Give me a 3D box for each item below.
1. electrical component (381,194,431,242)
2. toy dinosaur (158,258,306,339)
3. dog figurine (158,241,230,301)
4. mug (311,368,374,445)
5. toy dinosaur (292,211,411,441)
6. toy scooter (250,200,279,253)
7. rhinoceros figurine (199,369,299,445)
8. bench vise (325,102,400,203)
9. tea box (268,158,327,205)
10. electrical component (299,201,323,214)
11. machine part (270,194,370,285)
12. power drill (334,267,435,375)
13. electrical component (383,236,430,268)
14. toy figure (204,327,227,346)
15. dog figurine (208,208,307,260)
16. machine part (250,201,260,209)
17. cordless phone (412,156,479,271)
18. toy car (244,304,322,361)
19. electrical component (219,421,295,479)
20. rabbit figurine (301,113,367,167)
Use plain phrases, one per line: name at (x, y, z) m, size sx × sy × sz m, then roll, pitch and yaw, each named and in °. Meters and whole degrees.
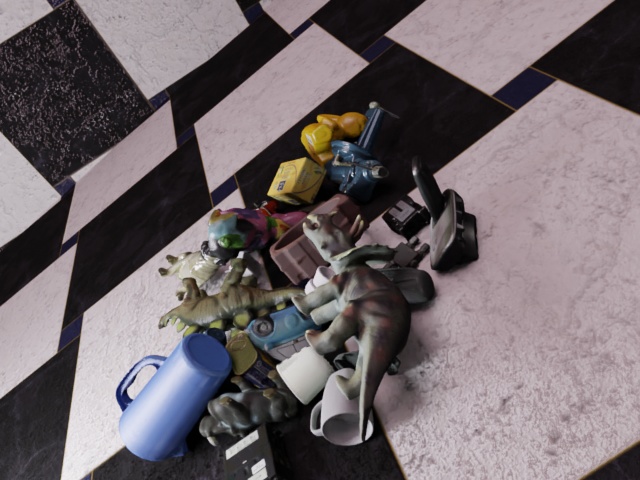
electrical component at (0.169, -0.053, 1.101) m, size 0.075 × 0.047 × 0.119 m, roll -41°, pitch 36°, yaw 1°
toy dinosaur at (-0.191, 0.150, 1.200) m, size 0.472 × 0.105 × 0.199 m, roll -20°, pitch 48°, yaw 24°
dog figurine at (-0.294, 0.052, 1.383) m, size 0.190 × 0.121 × 0.172 m, roll -31°, pitch 21°, yaw 11°
mug at (0.035, 0.269, 0.874) m, size 0.109 × 0.080 × 0.107 m, roll -34°, pitch 25°, yaw 23°
toy dinosaur at (0.072, 0.110, 0.846) m, size 0.192 × 0.131 × 0.405 m, roll -36°, pitch 40°, yaw 5°
toy scooter at (-0.151, -0.029, 1.368) m, size 0.135 × 0.075 × 0.184 m, roll 16°, pitch 60°, yaw 50°
rhinoceros figurine at (-0.132, 0.306, 0.971) m, size 0.190 × 0.112 × 0.073 m, roll -19°, pitch 23°, yaw 12°
bench vise at (0.100, -0.214, 1.258) m, size 0.240 × 0.129 × 0.224 m, roll -68°, pitch 19°, yaw -4°
tea box at (-0.060, -0.144, 1.352) m, size 0.170 × 0.068 × 0.098 m, roll 3°, pitch 68°, yaw 64°
electrical component at (-0.010, -0.060, 1.290) m, size 0.102 × 0.045 × 0.078 m, roll 9°, pitch 31°, yaw 46°
machine part at (-0.002, -0.003, 1.126) m, size 0.201 × 0.087 × 0.201 m, roll -39°, pitch 12°, yaw -2°
power drill at (0.088, 0.140, 0.961) m, size 0.232 × 0.085 × 0.207 m, roll -15°, pitch 37°, yaw 35°
electrical component at (0.165, 0.034, 1.035) m, size 0.094 × 0.021 × 0.063 m, roll -44°, pitch 35°, yaw -2°
toy figure at (-0.229, 0.250, 1.103) m, size 0.064 × 0.058 × 0.154 m, roll -84°, pitch 11°, yaw -63°
dog figurine at (-0.137, -0.018, 1.229) m, size 0.219 × 0.108 × 0.191 m, roll -1°, pitch 10°, yaw -3°
machine part at (-0.212, -0.051, 1.472) m, size 0.139 × 0.039 × 0.084 m, roll -44°, pitch 28°, yaw 0°
cordless phone at (0.206, -0.049, 0.943) m, size 0.089 × 0.184 × 0.147 m, roll -15°, pitch 43°, yaw 27°
toy car at (-0.056, 0.178, 1.031) m, size 0.162 × 0.103 × 0.109 m, roll -18°, pitch -2°, yaw 1°
electrical component at (-0.106, 0.391, 0.892) m, size 0.115 × 0.058 × 0.134 m, roll -37°, pitch 36°, yaw 11°
rabbit figurine at (0.045, -0.281, 1.433) m, size 0.173 × 0.121 × 0.162 m, roll -30°, pitch 25°, yaw -6°
